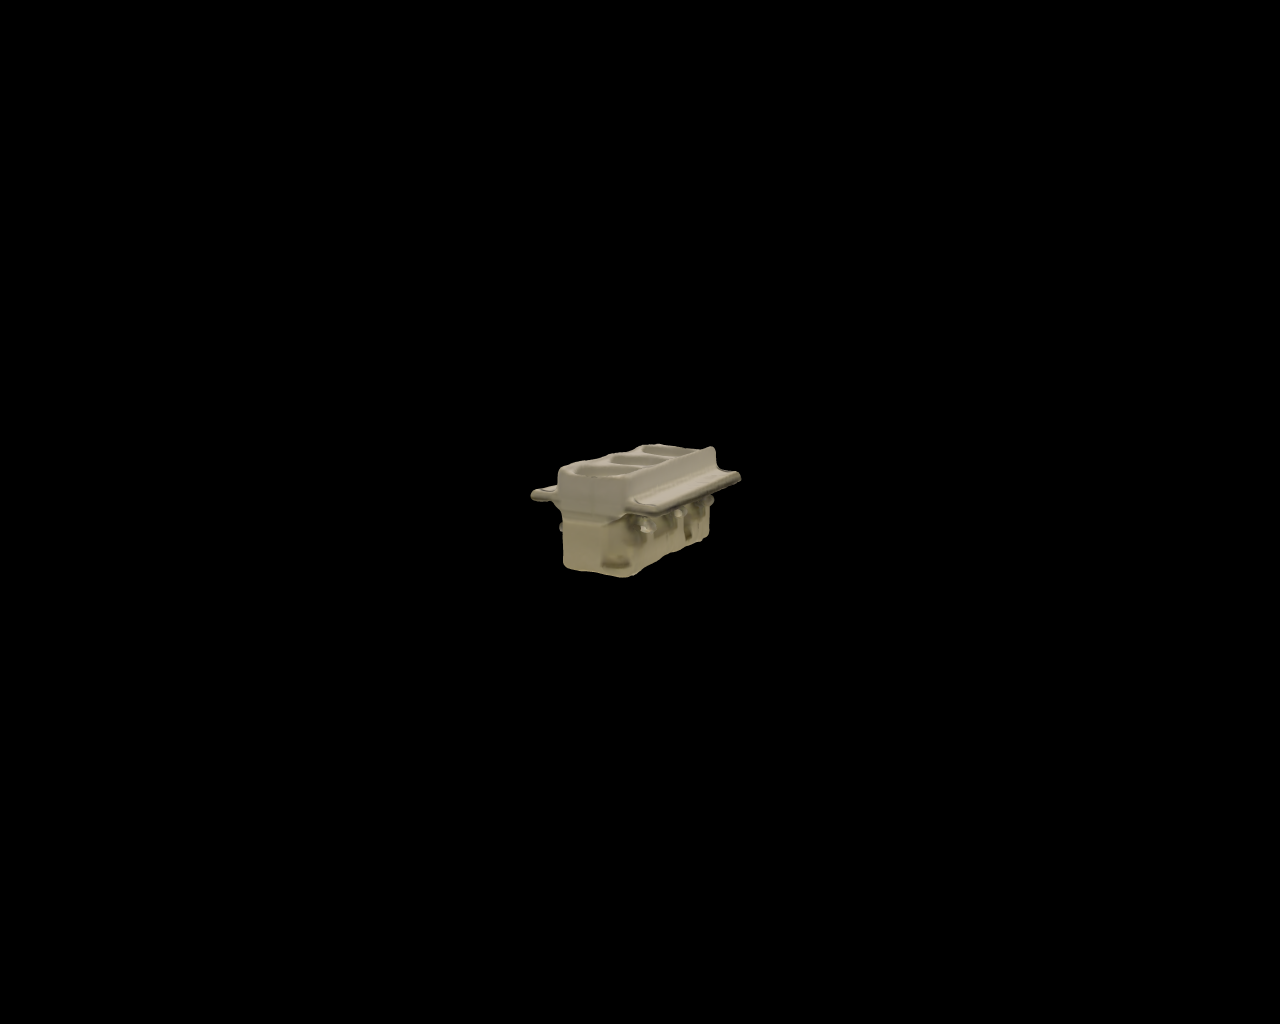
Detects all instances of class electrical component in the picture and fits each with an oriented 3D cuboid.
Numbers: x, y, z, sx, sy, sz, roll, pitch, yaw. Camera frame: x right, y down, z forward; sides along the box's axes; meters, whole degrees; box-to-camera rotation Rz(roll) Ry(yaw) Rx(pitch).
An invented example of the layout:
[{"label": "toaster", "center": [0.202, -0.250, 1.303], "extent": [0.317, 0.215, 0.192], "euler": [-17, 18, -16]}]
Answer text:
[{"label": "electrical component", "center": [0.001, -0.003, 0.650], "extent": [0.079, 0.063, 0.121], "euler": [6, 13, 27]}]
